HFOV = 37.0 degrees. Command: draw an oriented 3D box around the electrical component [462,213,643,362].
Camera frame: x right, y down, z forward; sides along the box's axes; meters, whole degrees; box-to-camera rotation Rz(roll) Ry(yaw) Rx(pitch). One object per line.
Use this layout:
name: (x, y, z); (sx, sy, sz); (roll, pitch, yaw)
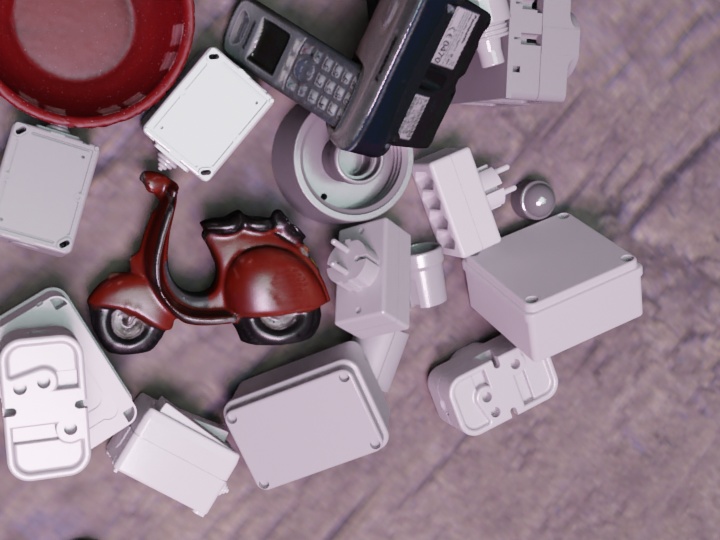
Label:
electrical component: (0.158, 0.012, 0.885); (0.109, 0.108, 0.056); (-22, 123, -16)

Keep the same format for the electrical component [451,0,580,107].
electrical component: (0.124, -0.226, 0.854); (0.060, 0.105, 0.186); (0, 96, -19)

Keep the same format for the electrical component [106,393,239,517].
electrical component: (-0.137, 0.140, 0.825); (0.096, 0.062, 0.061); (33, 85, -19)

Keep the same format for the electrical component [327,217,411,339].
electrical component: (0.000, 0.000, 0.835); (0.076, 0.047, 0.083); (33, 51, -48)

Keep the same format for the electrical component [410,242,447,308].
electrical component: (0.052, 0.004, 0.889); (0.040, 0.040, 0.046); (-15, 105, -17)

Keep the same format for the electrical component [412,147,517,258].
electrical component: (0.095, -0.064, 0.892); (0.076, 0.047, 0.083); (-24, 103, -15)

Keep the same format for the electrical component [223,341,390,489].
electrical component: (-0.040, 0.113, 0.836); (0.113, 0.057, 0.078); (-21, 103, 11)

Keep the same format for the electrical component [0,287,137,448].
electrical component: (-0.225, 0.078, 0.791); (0.078, 0.057, 0.113); (-33, 105, -14)

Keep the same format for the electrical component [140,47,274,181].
electrical component: (-0.121, -0.113, 0.809); (0.062, 0.061, 0.096); (40, 90, -19)

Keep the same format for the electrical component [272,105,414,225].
electrical component: (-0.010, -0.088, 0.847); (0.108, 0.060, 0.108); (-2, 96, -19)

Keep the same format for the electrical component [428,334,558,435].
electrical component: (0.109, 0.094, 0.907); (0.095, 0.059, 0.053); (-25, 103, -15)

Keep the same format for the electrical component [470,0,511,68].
electrical component: (0.090, -0.181, 0.791); (0.043, 0.043, 0.062); (-20, 102, -16)

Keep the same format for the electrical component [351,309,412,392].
electrical component: (0.017, 0.054, 0.879); (0.043, 0.043, 0.081); (21, 89, -20)

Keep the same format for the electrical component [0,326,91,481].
electrical component: (-0.216, 0.088, 0.732); (0.054, 0.059, 0.095); (-5, 97, -19)

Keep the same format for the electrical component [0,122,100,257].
electrical component: (-0.230, -0.062, 0.777); (0.062, 0.061, 0.096); (17, 82, -19)
